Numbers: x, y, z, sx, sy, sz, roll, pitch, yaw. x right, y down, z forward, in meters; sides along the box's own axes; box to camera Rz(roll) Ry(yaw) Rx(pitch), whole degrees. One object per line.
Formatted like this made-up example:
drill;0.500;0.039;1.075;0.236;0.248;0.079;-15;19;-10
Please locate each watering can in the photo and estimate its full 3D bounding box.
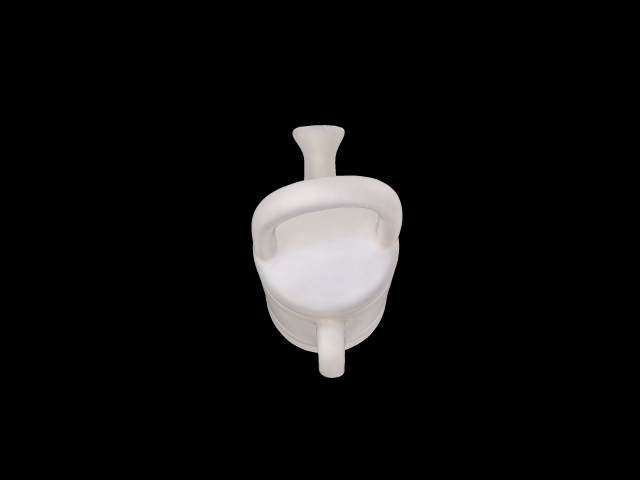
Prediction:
watering can;0.001;0.002;0.400;0.101;0.194;0.172;-23;68;-10
